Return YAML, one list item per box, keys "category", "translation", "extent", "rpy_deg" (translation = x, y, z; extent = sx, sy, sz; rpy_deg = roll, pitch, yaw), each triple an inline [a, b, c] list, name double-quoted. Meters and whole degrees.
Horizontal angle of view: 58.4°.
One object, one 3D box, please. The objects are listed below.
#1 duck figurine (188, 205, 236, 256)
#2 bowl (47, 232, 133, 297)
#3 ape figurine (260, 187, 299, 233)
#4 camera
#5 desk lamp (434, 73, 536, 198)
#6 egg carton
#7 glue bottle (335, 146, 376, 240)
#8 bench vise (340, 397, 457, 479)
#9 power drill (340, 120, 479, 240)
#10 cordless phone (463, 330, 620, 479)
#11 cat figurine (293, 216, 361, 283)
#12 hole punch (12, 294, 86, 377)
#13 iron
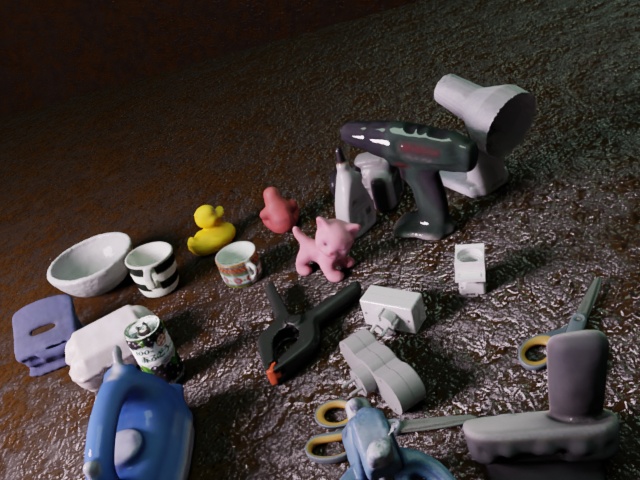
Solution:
- category: "duck figurine"
  translation: [-0.224, -0.026, 1.141]
  extent: [0.077, 0.086, 0.105]
  rpy_deg: [17, 45, 42]
- category: "bowl"
  translation: [-0.434, 0.059, 1.116]
  extent: [0.167, 0.075, 0.167]
  rpy_deg: [-12, 32, 8]
- category: "ape figurine"
  translation: [-0.084, -0.065, 1.130]
  extent: [0.077, 0.092, 0.076]
  rpy_deg: [-13, 32, 6]
- category: "camera"
  translation: [0.095, -0.133, 1.145]
  extent: [0.136, 0.101, 0.143]
  rpy_deg: [-1, 35, 23]
- category: "desk lamp"
  translation: [0.283, -0.189, 1.036]
  extent: [0.118, 0.214, 0.202]
  rpy_deg: [-30, 34, -20]
- category: "egg carton"
  translation: [-0.321, 0.166, 0.901]
  extent: [0.150, 0.069, 0.107]
  rpy_deg: [-29, 34, -20]
- category: "glue bottle"
  translation: [0.053, -0.089, 1.025]
  extent: [0.037, 0.173, 0.078]
  rpy_deg: [18, 45, 43]
- category: "bench vise"
  translation: [0.045, 0.212, 0.513]
  extent: [0.122, 0.220, 0.206]
  rpy_deg: [-29, 33, -18]
- category: "power drill"
  translation: [0.155, -0.106, 0.971]
  extent: [0.228, 0.209, 0.076]
  rpy_deg: [3, 37, 29]
- category: "cordless phone"
  translation: [0.210, 0.156, 0.556]
  extent: [0.147, 0.185, 0.094]
  rpy_deg: [-11, 32, 9]
- category: "cat figurine"
  translation: [0.009, 0.003, 0.955]
  extent: [0.127, 0.118, 0.067]
  rpy_deg: [8, 39, 34]
- category: "hole punch"
  translation: [-0.449, 0.156, 0.955]
  extent: [0.109, 0.091, 0.101]
  rpy_deg: [-21, 32, -8]
- category: "iron"
  translation: [-0.228, 0.248, 0.660]
  extent: [0.118, 0.142, 0.258]
  rpy_deg: [-16, 31, 2]
